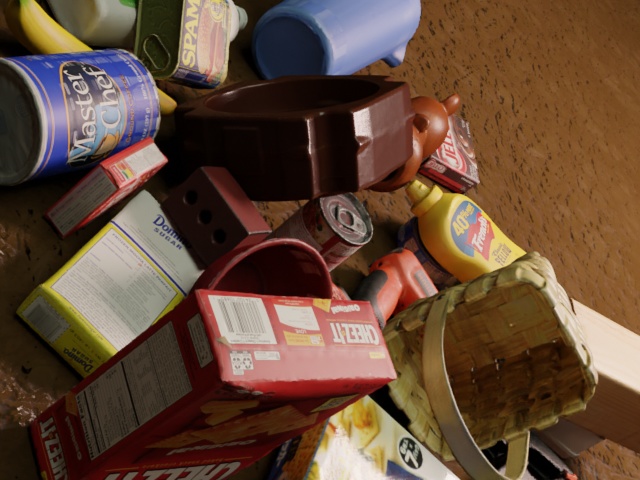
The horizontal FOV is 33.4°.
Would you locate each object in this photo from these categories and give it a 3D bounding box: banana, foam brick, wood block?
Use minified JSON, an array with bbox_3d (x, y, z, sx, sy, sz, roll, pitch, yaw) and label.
[{"bbox_3d":[-0.222,-0.168,0.993,0.197,0.070,0.037,36,76,-39],"label":"banana"},{"bbox_3d":[-0.091,-0.021,0.945,0.078,0.053,0.051,52,19,12],"label":"foam brick"},{"bbox_3d":[0.318,0.155,1.182,0.205,0.091,0.090,27,41,-31],"label":"wood block"}]

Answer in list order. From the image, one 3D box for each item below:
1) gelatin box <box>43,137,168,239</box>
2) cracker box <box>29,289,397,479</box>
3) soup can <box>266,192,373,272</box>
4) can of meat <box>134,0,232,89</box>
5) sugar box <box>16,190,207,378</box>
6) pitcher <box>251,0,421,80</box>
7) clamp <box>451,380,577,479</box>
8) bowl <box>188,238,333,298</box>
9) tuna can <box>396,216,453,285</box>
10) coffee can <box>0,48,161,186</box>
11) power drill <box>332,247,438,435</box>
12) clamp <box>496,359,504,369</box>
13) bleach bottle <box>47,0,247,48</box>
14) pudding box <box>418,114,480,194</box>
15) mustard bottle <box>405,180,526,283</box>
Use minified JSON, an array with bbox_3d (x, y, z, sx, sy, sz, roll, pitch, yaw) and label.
[{"bbox_3d":[-0.180,-0.043,0.901,0.030,0.089,0.073,53,34,-2],"label":"gelatin box"},{"bbox_3d":[-0.078,0.116,0.759,0.163,0.214,0.072,7,55,-45],"label":"cracker box"},{"bbox_3d":[-0.007,0.001,1.046,0.068,0.102,0.068,29,40,-28],"label":"soup can"},{"bbox_3d":[-0.134,-0.204,1.061,0.083,0.058,0.102,4,91,-59],"label":"can of meat"},{"bbox_3d":[-0.164,0.037,0.886,0.093,0.048,0.176,46,31,-7],"label":"sugar box"},{"bbox_3d":[0.013,-0.269,1.301,0.149,0.145,0.242,26,34,16],"label":"pitcher"},{"bbox_3d":[0.194,0.238,1.116,0.209,0.036,0.164,31,39,-28],"label":"clamp"},{"bbox_3d":[-0.065,0.066,0.915,0.161,0.162,0.055,6,15,-46],"label":"bowl"},{"bbox_3d":[0.130,0.010,1.257,0.086,0.034,0.086,30,40,-28],"label":"tuna can"},{"bbox_3d":[-0.219,-0.107,0.903,0.140,0.103,0.103,-21,75,-55],"label":"coffee can"},{"bbox_3d":[0.070,0.100,1.082,0.184,0.057,0.187,59,33,-3],"label":"power drill"},{"bbox_3d":[0.186,0.118,1.179,0.120,0.039,0.171,50,12,1],"label":"clamp"},{"bbox_3d":[-0.170,-0.250,1.130,0.250,0.068,0.102,-9,69,-54],"label":"bleach bottle"},{"bbox_3d":[0.162,-0.125,1.413,0.089,0.039,0.113,25,42,-33],"label":"pudding box"},{"bbox_3d":[0.170,0.004,1.219,0.191,0.058,0.096,44,46,-5],"label":"mustard bottle"}]
